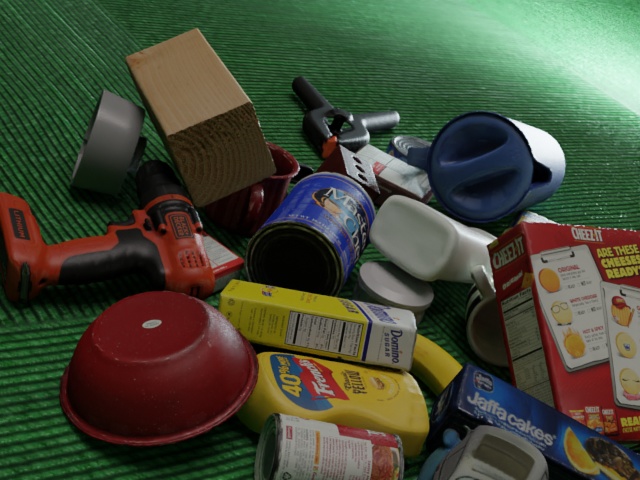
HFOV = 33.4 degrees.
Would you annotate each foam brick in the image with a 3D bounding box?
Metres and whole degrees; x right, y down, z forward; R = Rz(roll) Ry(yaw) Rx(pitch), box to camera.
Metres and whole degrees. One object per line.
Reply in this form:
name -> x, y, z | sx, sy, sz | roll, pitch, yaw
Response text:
foam brick -> 0.033, -0.068, 1.286 | 0.053, 0.051, 0.078 | 29, 25, -24

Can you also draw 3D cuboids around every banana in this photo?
banana -> 0.110, 0.138, 1.005 | 0.069, 0.037, 0.198 | -27, 48, -27

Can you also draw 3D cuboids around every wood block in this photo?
wood block -> -0.128, -0.132, 1.115 | 0.090, 0.090, 0.206 | -25, 36, -7

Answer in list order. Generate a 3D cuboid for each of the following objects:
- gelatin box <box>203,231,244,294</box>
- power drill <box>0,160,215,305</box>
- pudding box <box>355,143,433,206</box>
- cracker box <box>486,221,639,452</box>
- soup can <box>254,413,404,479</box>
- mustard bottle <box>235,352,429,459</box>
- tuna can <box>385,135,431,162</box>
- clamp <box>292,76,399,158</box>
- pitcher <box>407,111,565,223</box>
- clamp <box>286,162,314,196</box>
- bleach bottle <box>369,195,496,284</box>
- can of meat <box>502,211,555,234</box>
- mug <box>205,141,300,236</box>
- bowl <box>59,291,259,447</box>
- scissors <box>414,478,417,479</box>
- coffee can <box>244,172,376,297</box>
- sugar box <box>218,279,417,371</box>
gelatin box -> -0.131, 0.019, 1.058 | 0.089, 0.030, 0.073 | 34, 32, 24
power drill -> -0.203, -0.010, 0.989 | 0.187, 0.057, 0.184 | -4, 42, -22
pudding box -> 0.087, -0.075, 1.365 | 0.113, 0.039, 0.090 | 29, 26, 10
cracker box -> 0.258, 0.096, 1.030 | 0.163, 0.072, 0.214 | 4, 66, -28
soup can -> 0.006, 0.176, 0.828 | 0.102, 0.069, 0.068 | 13, 29, -13
mustard bottle -> -0.009, 0.135, 0.902 | 0.191, 0.058, 0.096 | 10, 27, -18
tuna can -> 0.131, -0.110, 1.459 | 0.086, 0.034, 0.086 | 16, 27, -9
clamp -> 0.017, -0.168, 1.485 | 0.164, 0.036, 0.209 | 23, 28, 5
pitcher -> 0.228, -0.096, 1.375 | 0.149, 0.145, 0.242 | 55, 22, 12
clamp -> -0.089, -0.097, 1.288 | 0.171, 0.039, 0.120 | 32, 18, 15
bleach bottle -> 0.158, 0.013, 1.174 | 0.103, 0.068, 0.250 | 34, 11, 34
can of meat -> 0.272, 0.012, 1.313 | 0.102, 0.057, 0.083 | 26, 26, 10
mug -> -0.077, -0.052, 1.164 | 0.093, 0.082, 0.117 | 12, 28, -16
bowl -> -0.131, 0.089, 0.848 | 0.162, 0.055, 0.162 | -3, 33, 1
scissors -> 0.106, 0.248, 0.822 | 0.096, 0.016, 0.201 | 19, 28, 2
coffee can -> -0.007, 0.001, 1.094 | 0.103, 0.103, 0.140 | 24, 28, 6
sugar box -> -0.002, 0.075, 0.970 | 0.176, 0.048, 0.093 | 7, 7, 1
